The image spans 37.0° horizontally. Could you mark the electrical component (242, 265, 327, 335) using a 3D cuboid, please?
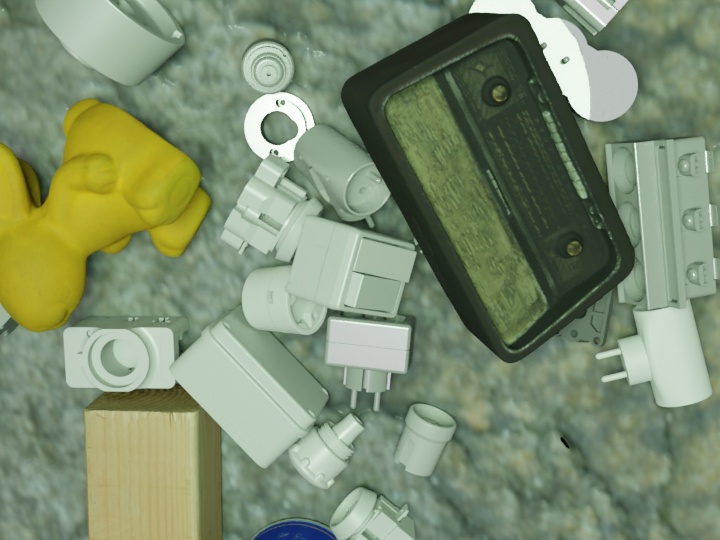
[{"bbox_3d":[-0.060,0.023,0.846,0.047,0.055,0.055,-1,99,33],"label":"electrical component"}]

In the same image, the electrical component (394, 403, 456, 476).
[{"bbox_3d":[0.051,0.137,0.864,0.040,0.040,0.046,22,106,3],"label":"electrical component"}]

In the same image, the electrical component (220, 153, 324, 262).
[{"bbox_3d":[-0.065,-0.042,0.840,0.057,0.058,0.078,32,113,0],"label":"electrical component"}]

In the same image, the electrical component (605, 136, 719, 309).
[{"bbox_3d":[0.227,-0.037,0.805,0.063,0.079,0.121,-9,98,-15],"label":"electrical component"}]

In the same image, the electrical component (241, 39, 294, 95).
[{"bbox_3d":[-0.070,-0.153,0.818,0.040,0.078,0.040,-2,107,-5],"label":"electrical component"}]

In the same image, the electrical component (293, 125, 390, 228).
[{"bbox_3d":[-0.008,-0.065,0.828,0.043,0.077,0.079,-37,133,-12],"label":"electrical component"}]

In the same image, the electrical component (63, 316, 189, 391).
[{"bbox_3d":[-0.189,0.067,0.871,0.089,0.055,0.050,0,98,6],"label":"electrical component"}]

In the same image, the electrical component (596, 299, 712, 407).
[{"bbox_3d":[0.224,0.067,0.832,0.079,0.044,0.077,-15,96,8],"label":"electrical component"}]

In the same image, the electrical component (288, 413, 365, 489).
[{"bbox_3d":[-0.024,0.142,0.871,0.062,0.048,0.048,-43,92,4],"label":"electrical component"}]

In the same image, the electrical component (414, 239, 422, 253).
[{"bbox_3d":[0.070,-0.027,0.838,0.046,0.040,0.040,-40,92,16],"label":"electrical component"}]

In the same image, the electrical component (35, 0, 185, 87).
[{"bbox_3d":[-0.193,-0.186,0.812,0.108,0.108,0.060,45,106,-1],"label":"electrical component"}]

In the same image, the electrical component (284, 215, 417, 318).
[{"bbox_3d":[0.000,0.000,0.822,0.061,0.096,0.061,18,94,35],"label":"electrical component"}]

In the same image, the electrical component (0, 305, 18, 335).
[{"bbox_3d":[-0.287,0.006,0.876,0.056,0.050,0.089,44,100,-1],"label":"electrical component"}]

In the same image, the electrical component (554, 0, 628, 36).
[{"bbox_3d":[0.184,-0.226,0.790,0.056,0.050,0.089,42,100,-1],"label":"electrical component"}]

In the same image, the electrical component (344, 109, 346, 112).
[{"bbox_3d":[0.025,-0.105,0.811,0.043,0.079,0.077,-41,92,20],"label":"electrical component"}]

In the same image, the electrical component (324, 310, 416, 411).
[{"bbox_3d":[0.007,0.074,0.854,0.066,0.047,0.076,6,98,7],"label":"electrical component"}]

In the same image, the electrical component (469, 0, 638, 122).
[{"bbox_3d":[0.142,-0.159,0.793,0.138,0.073,0.052,32,100,1],"label":"electrical component"}]

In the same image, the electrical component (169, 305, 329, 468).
[{"bbox_3d":[-0.085,0.090,0.852,0.057,0.078,0.113,-43,92,13],"label":"electrical component"}]

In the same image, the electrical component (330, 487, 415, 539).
[{"bbox_3d":[0.009,0.210,0.876,0.055,0.048,0.066,41,100,-8],"label":"electrical component"}]
